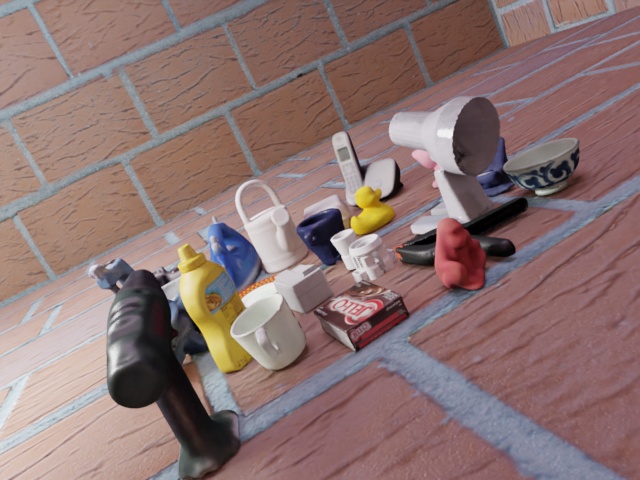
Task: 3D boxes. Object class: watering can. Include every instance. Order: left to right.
[{"bbox_3d":[-0.104,-0.038,1.210,0.172,0.194,0.101,-11,21,44],"label":"watering can"}]

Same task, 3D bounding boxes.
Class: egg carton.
[{"bbox_3d":[0.017,-0.048,1.293,0.107,0.069,0.150,-25,14,3],"label":"egg carton"}]

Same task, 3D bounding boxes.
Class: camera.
[{"bbox_3d":[-0.341,0.101,1.314,0.143,0.101,0.136,-29,15,-11],"label":"camera"}]

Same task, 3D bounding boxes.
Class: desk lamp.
[{"bbox_3d":[0.206,-0.121,0.939,0.118,0.214,0.202,-34,17,-28],"label":"desk lamp"}]

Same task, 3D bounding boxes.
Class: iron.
[{"bbox_3d":[-0.207,0.029,1.256,0.118,0.141,0.258,-26,14,-2],"label":"iron"}]

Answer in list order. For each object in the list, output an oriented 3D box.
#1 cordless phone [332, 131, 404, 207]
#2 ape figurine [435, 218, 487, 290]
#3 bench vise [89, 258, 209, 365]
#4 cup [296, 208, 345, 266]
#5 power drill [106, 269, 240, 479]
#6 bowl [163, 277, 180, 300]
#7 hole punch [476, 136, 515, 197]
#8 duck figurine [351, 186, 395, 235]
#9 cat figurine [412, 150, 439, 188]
[{"bbox_3d":[0.107,-0.180,1.372,0.147,0.185,0.094,-15,18,37],"label":"cordless phone"},{"bbox_3d":[0.179,0.014,0.752,0.078,0.092,0.076,-32,16,-24],"label":"ape figurine"},{"bbox_3d":[-0.272,0.113,0.914,0.121,0.220,0.207,-22,15,13],"label":"bench vise"},{"bbox_3d":[0.010,0.004,1.071,0.091,0.095,0.118,-19,16,24],"label":"cup"},{"bbox_3d":[-0.170,0.148,0.641,0.075,0.208,0.229,-27,15,-5],"label":"power drill"},{"bbox_3d":[-0.280,0.129,1.164,0.167,0.075,0.167,-24,15,7],"label":"bowl"},{"bbox_3d":[0.301,-0.133,1.065,0.108,0.091,0.101,-16,17,32],"label":"hole punch"},{"bbox_3d":[0.099,-0.067,1.188,0.105,0.086,0.077,-34,17,-29],"label":"duck figurine"},{"bbox_3d":[0.260,-0.176,1.233,0.067,0.118,0.127,-31,16,-20],"label":"cat figurine"}]
